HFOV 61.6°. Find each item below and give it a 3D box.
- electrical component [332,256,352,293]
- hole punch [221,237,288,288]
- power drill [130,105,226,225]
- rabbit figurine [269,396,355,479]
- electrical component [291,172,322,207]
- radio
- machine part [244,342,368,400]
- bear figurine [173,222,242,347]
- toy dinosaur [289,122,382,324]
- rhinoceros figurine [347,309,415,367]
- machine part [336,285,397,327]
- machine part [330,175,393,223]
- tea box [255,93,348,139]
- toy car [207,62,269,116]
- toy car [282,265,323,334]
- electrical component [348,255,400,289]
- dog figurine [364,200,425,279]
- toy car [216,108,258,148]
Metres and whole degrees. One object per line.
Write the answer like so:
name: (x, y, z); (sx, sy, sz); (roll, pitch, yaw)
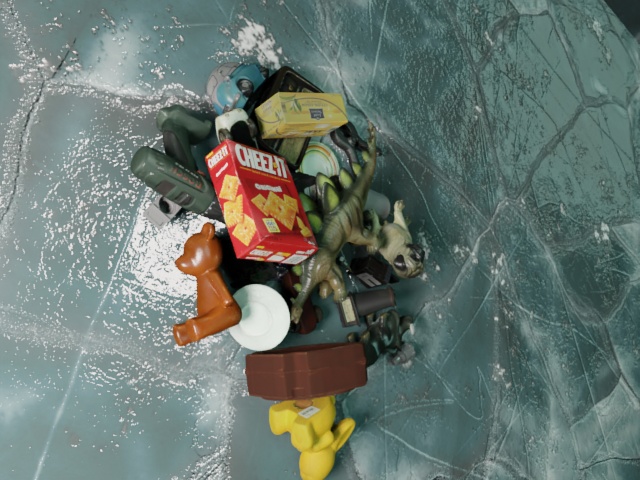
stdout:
electrical component: (0.024, 0.074, 1.211); (0.078, 0.045, 0.102); (44, 55, -22)
hole punch: (-0.126, 0.027, 1.060); (0.115, 0.142, 0.092); (64, 29, -13)
power drill: (-0.239, -0.138, 1.004); (0.232, 0.086, 0.207); (24, 48, -41)
rabbit figurine: (-0.013, 0.393, 1.072); (0.162, 0.122, 0.173); (-19, 104, -49)
electrical component: (-0.051, -0.080, 1.159); (0.134, 0.058, 0.114); (-26, 127, -40)
radio: (-0.083, -0.268, 1.204); (0.131, 0.073, 0.229); (32, 60, -27)
machine part: (-0.025, 0.247, 1.024); (0.201, 0.201, 0.087); (2, 79, -38)
bear figurine: (-0.219, 0.077, 0.976); (0.132, 0.120, 0.195); (-20, 89, -36)
toy dinosaur: (0.038, -0.038, 1.128); (0.198, 0.105, 0.471); (46, 60, -31)
rhinoceros figurine: (0.148, 0.222, 1.249); (0.190, 0.073, 0.112); (-30, 96, -39)
machine part: (0.107, 0.147, 1.226); (0.139, 0.039, 0.084); (-19, 84, -2)
machine part: (0.086, -0.094, 1.274); (0.243, 0.079, 0.079); (17, 68, -41)
tea box: (-0.038, -0.261, 1.130); (0.169, 0.098, 0.068); (-10, 85, -39)
toy car: (-0.181, -0.323, 1.129); (0.103, 0.109, 0.162); (31, 50, -7)
toy car: (-0.053, 0.101, 1.139); (0.089, 0.053, 0.202); (-18, 93, -44)
electrical component: (0.133, 0.084, 1.277); (0.119, 0.075, 0.048); (39, 56, -27)
dog figurine: (0.180, 0.029, 1.250); (0.172, 0.121, 0.191); (56, 15, -57)
toy car: (-0.154, -0.168, 1.097); (0.073, 0.056, 0.201); (-32, 126, -26)
